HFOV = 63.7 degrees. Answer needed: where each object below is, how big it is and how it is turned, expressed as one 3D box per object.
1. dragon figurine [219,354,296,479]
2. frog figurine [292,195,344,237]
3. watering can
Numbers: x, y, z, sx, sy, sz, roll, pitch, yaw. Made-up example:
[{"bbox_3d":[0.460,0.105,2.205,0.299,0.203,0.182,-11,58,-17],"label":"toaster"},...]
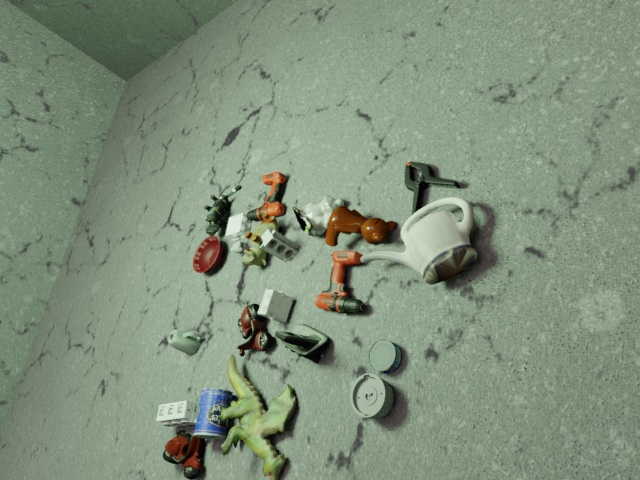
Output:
[{"bbox_3d":[-0.177,0.509,1.549,0.242,0.120,0.420,-18,54,13],"label":"dragon figurine"},{"bbox_3d":[0.005,-0.088,1.751,0.161,0.120,0.139,-26,28,-19],"label":"frog figurine"},{"bbox_3d":[0.277,0.027,1.396,0.344,0.102,0.229,-37,46,18],"label":"watering can"}]
